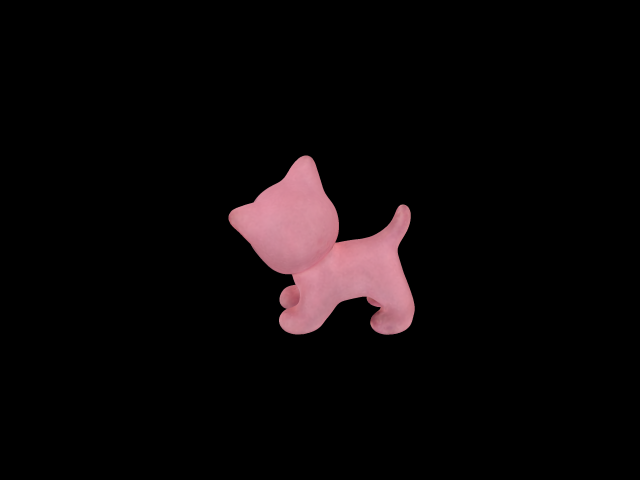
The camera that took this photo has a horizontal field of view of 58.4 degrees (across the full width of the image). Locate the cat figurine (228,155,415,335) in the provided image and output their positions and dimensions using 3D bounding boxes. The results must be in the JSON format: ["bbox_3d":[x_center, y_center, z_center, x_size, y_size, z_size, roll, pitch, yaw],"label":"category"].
[{"bbox_3d":[0.004,0.001,0.400,0.128,0.118,0.067,-1,20,-3],"label":"cat figurine"}]
